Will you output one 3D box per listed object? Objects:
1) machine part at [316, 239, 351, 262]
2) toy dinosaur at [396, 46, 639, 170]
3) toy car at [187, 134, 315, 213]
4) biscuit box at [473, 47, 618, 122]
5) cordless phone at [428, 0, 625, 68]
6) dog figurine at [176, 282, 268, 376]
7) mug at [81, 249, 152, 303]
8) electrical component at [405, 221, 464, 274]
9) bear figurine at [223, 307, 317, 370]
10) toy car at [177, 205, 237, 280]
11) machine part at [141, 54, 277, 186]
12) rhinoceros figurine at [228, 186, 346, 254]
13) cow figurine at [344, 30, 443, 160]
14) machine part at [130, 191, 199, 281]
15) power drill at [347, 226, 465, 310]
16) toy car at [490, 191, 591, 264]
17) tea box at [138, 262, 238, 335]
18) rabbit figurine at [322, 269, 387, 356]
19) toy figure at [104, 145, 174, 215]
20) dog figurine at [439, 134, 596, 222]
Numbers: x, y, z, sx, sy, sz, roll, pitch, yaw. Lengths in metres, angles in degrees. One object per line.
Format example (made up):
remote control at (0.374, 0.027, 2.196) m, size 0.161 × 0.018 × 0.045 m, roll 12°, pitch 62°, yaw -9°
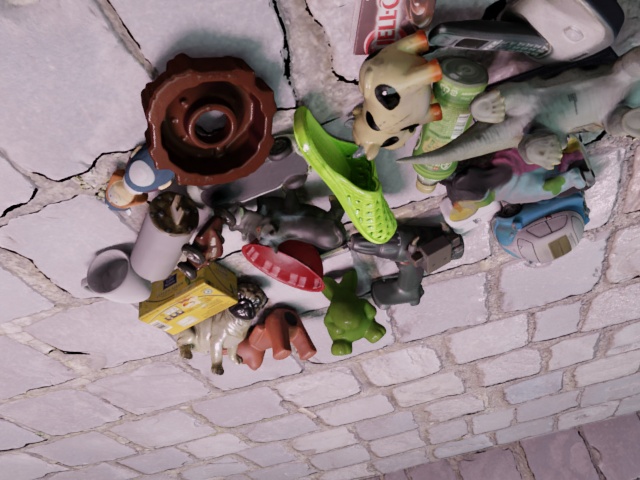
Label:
machine part at (-0.002, -0.003, 0.970) m, size 0.084 × 0.039 × 0.138 m, roll -18°, pitch 145°, yaw 23°
toy dinosaur at (0.306, -0.161, 0.668) m, size 0.405 × 0.131 × 0.192 m, roll -6°, pitch -172°, yaw 20°
toy car at (-0.102, -0.098, 0.805) m, size 0.202 × 0.056 × 0.073 m, roll -20°, pitch 135°, yaw 11°
biscuit box at (0.323, -0.206, 0.767) m, size 0.203 × 0.063 × 0.059 m, roll -18°, pitch 143°, yaw 10°
cordless phone at (0.230, -0.255, 0.622) m, size 0.184 × 0.088 × 0.147 m, roll -3°, pitch -175°, yaw -8°
dog figurine at (-0.206, 0.151, 1.093) m, size 0.172 × 0.121 × 0.190 m, roll 22°, pitch 103°, yaw 8°
mug at (-0.355, 0.077, 0.948) m, size 0.110 × 0.081 × 0.107 m, roll -21°, pitch 152°, yaw 7°
electrical component at (0.203, 0.015, 0.955) m, size 0.102 × 0.045 × 0.078 m, roll -32°, pitch 147°, yaw -3°
bear figurine at (-0.123, 0.236, 1.176) m, size 0.196 × 0.132 × 0.120 m, roll -40°, pitch 146°, yaw 24°
toy car at (-0.173, 0.009, 0.826) m, size 0.053 × 0.089 × 0.202 m, roll 41°, pitch 158°, yaw -6°
machine part at (-0.142, -0.152, 0.692) m, size 0.179 × 0.056 × 0.179 m, roll -15°, pitch 134°, yaw -17°
rhinoceros figurine at (-0.051, -0.027, 0.860) m, size 0.190 × 0.112 × 0.073 m, roll 9°, pitch 148°, yaw 6°
cow figurine at (0.091, -0.173, 0.704) m, size 0.127 × 0.085 × 0.194 m, roll -16°, pitch 162°, yaw 6°
machine part at (-0.249, -0.002, 0.850) m, size 0.079 × 0.079 × 0.243 m, roll 9°, pitch 150°, yaw -24°
power drill at (0.152, 0.048, 1.050) m, size 0.232 × 0.086 × 0.207 m, roll -5°, pitch 135°, yaw -12°
toy car at (0.380, -0.013, 0.903) m, size 0.162 × 0.103 × 0.109 m, roll -23°, pitch 129°, yaw 17°
tea box at (-0.251, 0.107, 1.021) m, size 0.170 × 0.068 × 0.098 m, roll -27°, pitch 140°, yaw 19°
rabbit figurine at (0.062, 0.139, 1.074) m, size 0.121 × 0.159 × 0.170 m, roll -14°, pitch 162°, yaw 1°
toy figure at (-0.264, -0.087, 0.775) m, size 0.154 × 0.064 × 0.057 m, roll -34°, pitch 163°, yaw 22°
dog figurine at (0.305, -0.100, 0.861) m, size 0.219 × 0.108 × 0.191 m, roll -19°, pitch 174°, yaw 34°
